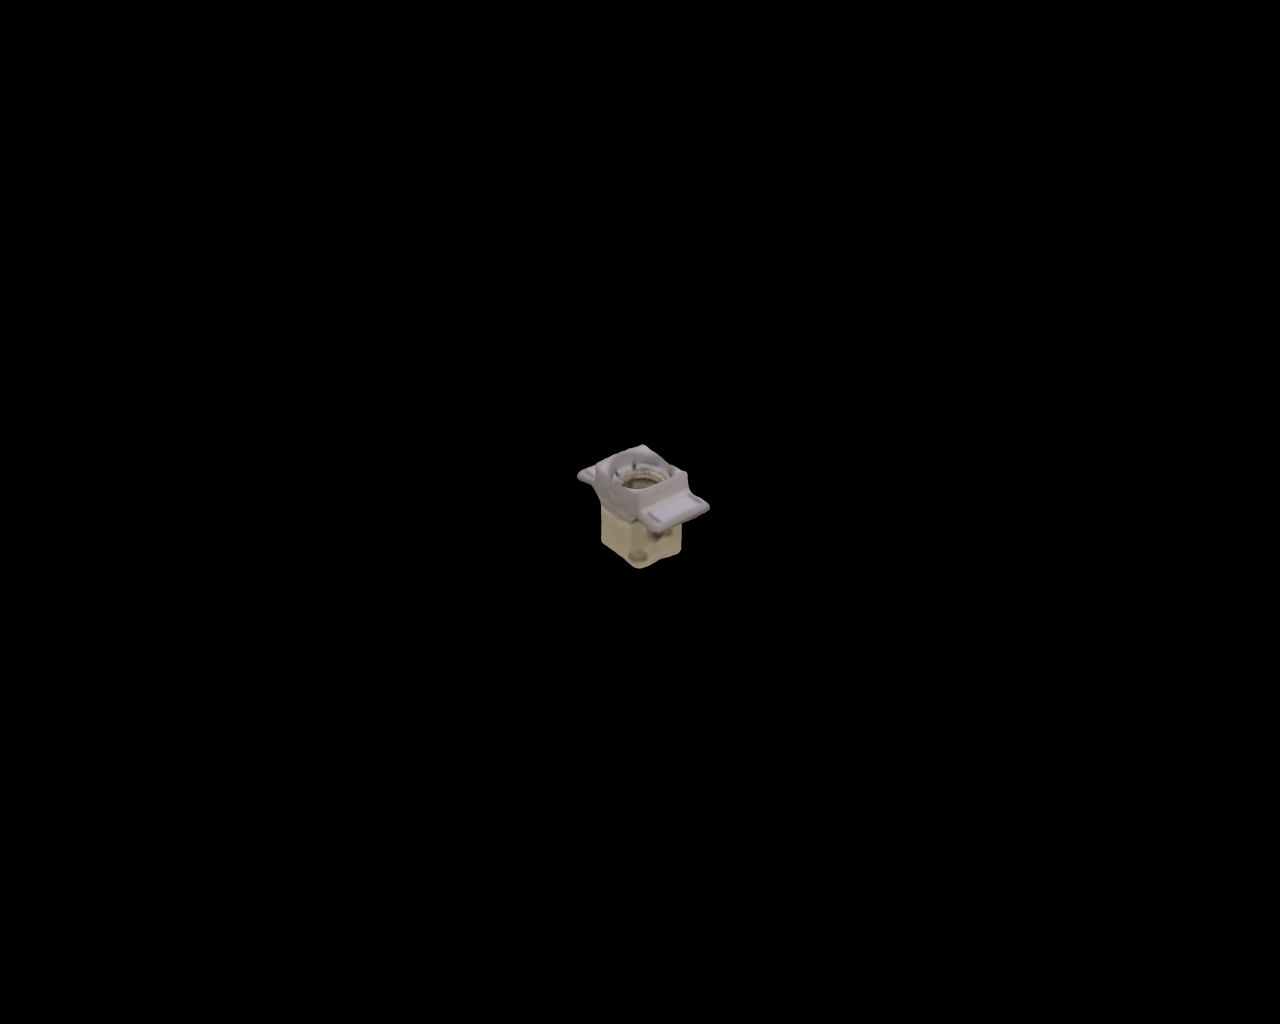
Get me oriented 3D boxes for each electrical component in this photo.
[{"bbox_3d":[0.001,-0.003,0.650,0.042,0.063,0.081,-22,40,-30],"label":"electrical component"}]
